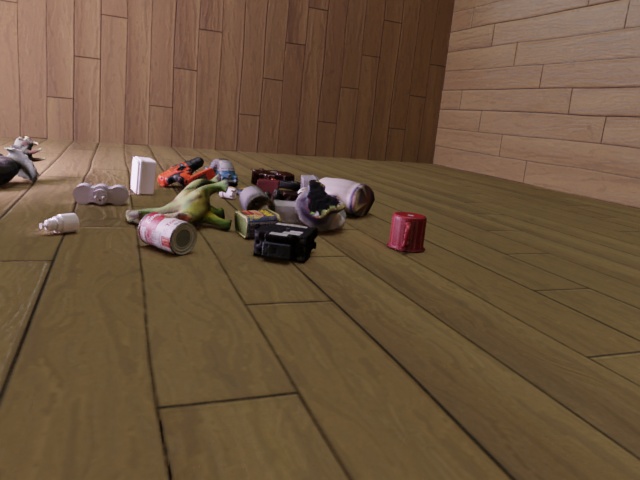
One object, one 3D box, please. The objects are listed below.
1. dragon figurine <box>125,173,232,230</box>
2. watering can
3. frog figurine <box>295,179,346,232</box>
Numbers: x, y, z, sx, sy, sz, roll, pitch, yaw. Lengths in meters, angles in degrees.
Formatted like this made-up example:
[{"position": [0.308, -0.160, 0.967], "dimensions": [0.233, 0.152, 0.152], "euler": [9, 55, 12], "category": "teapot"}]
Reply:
[{"position": [-0.357, -0.091, 1.281], "dimensions": [0.244, 0.121, 0.414], "euler": [-9, 17, -23], "category": "dragon figurine"}, {"position": [0.073, -0.148, 1.657], "dimensions": [0.225, 0.103, 0.350], "euler": [13, 16, 25], "category": "watering can"}, {"position": [0.004, -0.069, 1.362], "dimensions": [0.138, 0.124, 0.156], "euler": [20, -20, 10], "category": "frog figurine"}]
